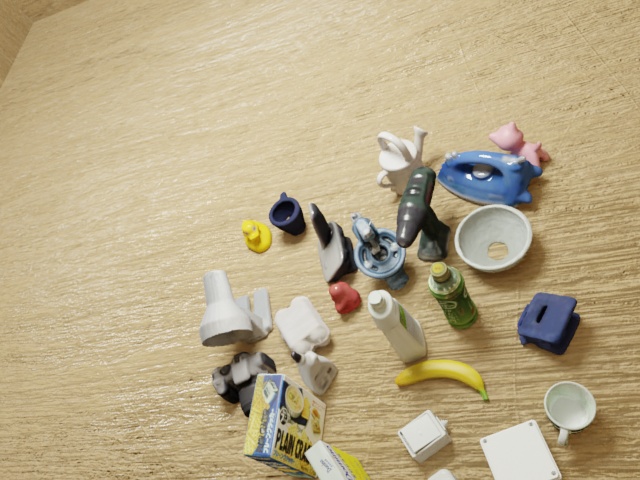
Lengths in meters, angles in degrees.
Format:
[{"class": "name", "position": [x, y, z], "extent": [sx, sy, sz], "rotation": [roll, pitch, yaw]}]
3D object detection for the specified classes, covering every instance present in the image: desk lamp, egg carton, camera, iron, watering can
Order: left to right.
[{"class": "desk lamp", "position": [-0.209, 0.177, 1.382], "extent": [0.117, 0.214, 0.203], "rotation": [-22, 52, 13]}, {"class": "camera", "position": [-0.176, 0.342, 1.330], "extent": [0.143, 0.101, 0.136], "rotation": [-26, 51, 10]}, {"class": "egg carton", "position": [-0.043, 0.210, 1.369], "extent": [0.107, 0.070, 0.150], "rotation": [-39, 50, -1]}, {"class": "watering can", "position": [0.203, -0.210, 1.437], "extent": [0.100, 0.195, 0.173], "rotation": [11, 65, 32]}, {"class": "iron", "position": [0.378, -0.165, 1.351], "extent": [0.257, 0.142, 0.119], "rotation": [13, 66, 33]}]

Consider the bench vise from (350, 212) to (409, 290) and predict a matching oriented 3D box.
[{"class": "bench vise", "position": [0.108, 0.004, 1.328], "extent": [0.121, 0.220, 0.206], "rotation": [-47, 51, -8]}]

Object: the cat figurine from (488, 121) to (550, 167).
[{"class": "cat figurine", "position": [0.471, -0.230, 1.361], "extent": [0.127, 0.118, 0.067], "rotation": [28, 75, 37]}]

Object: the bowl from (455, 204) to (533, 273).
[{"class": "bowl", "position": [0.389, 0.009, 1.275], "extent": [0.167, 0.075, 0.167], "rotation": [-13, 54, 19]}]

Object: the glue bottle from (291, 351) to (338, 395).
[{"class": "glue bottle", "position": [-0.021, 0.277, 1.245], "extent": [0.037, 0.174, 0.078], "rotation": [23, 72, 36]}]

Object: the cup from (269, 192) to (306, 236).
[{"class": "cup", "position": [-0.081, -0.065, 1.552], "extent": [0.091, 0.095, 0.117], "rotation": [-20, 53, 15]}]

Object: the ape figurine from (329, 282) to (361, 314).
[{"class": "ape figurine", "position": [0.051, 0.131, 1.357], "extent": [0.076, 0.092, 0.078], "rotation": [5, 62, 30]}]

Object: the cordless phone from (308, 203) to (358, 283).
[{"class": "cordless phone", "position": [0.013, 0.005, 1.399], "extent": [0.094, 0.186, 0.147], "rotation": [-25, 51, 11]}]

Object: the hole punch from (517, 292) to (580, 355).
[{"class": "hole punch", "position": [0.448, 0.160, 1.134], "extent": [0.100, 0.091, 0.109], "rotation": [21, 71, 36]}]

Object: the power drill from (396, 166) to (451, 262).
[{"class": "power drill", "position": [0.234, -0.040, 1.300], "extent": [0.075, 0.209, 0.230], "rotation": [-2, 59, 27]}]

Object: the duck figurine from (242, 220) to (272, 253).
[{"class": "duck figurine", "position": [-0.186, -0.024, 1.586], "extent": [0.077, 0.086, 0.104], "rotation": [-34, 50, 3]}]
